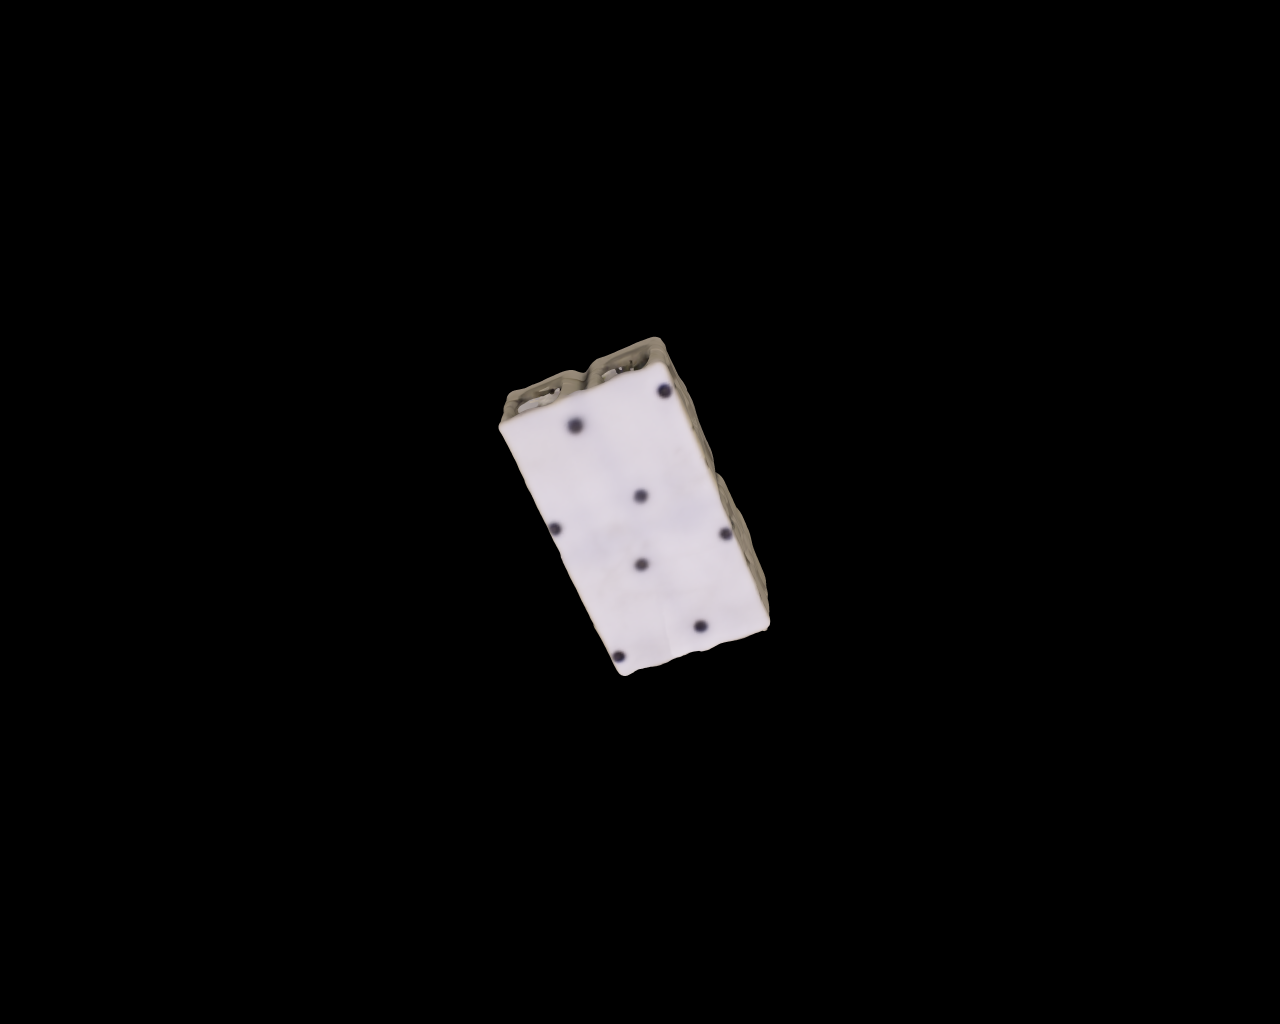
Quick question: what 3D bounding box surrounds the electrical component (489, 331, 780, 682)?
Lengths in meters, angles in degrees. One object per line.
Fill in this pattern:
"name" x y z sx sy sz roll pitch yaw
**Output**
"electrical component" 0.001 -0.003 0.650 0.105 0.186 0.060 -20 24 9
